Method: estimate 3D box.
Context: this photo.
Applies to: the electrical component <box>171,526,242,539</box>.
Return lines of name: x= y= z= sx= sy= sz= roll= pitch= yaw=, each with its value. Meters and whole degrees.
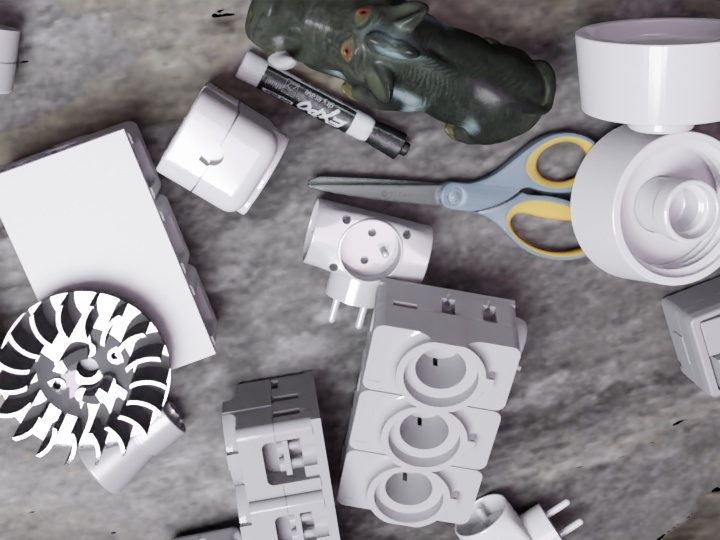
electrical component: x=-0.104 y=0.231 z=0.744 sx=0.059 sy=0.053 sz=0.095 roll=-13 pitch=107 yaw=11

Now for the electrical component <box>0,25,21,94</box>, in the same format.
electrical component: x=-0.272 y=-0.154 z=0.635 sx=0.138 sy=0.052 sz=0.073 roll=10 pitch=103 yaw=-8

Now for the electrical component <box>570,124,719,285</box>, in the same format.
electrical component: x=0.199 y=-0.041 z=0.697 sx=0.108 sy=0.060 sz=0.108 roll=-3 pitch=101 yaw=-16

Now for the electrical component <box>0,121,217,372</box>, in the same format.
electrical component: x=-0.158 y=-0.008 z=0.679 sx=0.089 sy=0.061 sz=0.150 roll=-20 pitch=105 yaw=0

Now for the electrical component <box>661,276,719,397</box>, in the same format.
electrical component: x=0.267 y=0.038 z=0.734 sx=0.096 sy=0.061 sz=0.061 roll=-21 pitch=105 yaw=0

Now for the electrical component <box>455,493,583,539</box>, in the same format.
electrical component: x=0.121 y=0.193 z=0.767 sx=0.079 sy=0.044 sz=0.077 roll=-34 pitch=105 yaw=3

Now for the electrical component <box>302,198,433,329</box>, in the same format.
electrical component: x=0.000 y=0.000 z=0.706 sx=0.077 sy=0.044 sz=0.079 roll=14 pitch=103 yaw=-9

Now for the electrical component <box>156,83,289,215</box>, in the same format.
electrical component: x=-0.082 y=-0.073 z=0.653 sx=0.059 sy=0.095 sz=0.053 roll=31 pitch=99 yaw=-13

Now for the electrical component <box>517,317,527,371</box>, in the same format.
electrical component: x=0.076 y=0.041 z=0.726 sx=0.078 sy=0.040 sz=0.040 roll=23 pitch=101 yaw=-11

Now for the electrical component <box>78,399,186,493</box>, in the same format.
electrical component: x=-0.150 y=0.113 z=0.723 sx=0.065 sy=0.044 sz=0.044 roll=-38 pitch=105 yaw=0

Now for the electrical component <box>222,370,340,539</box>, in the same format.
electrical component: x=-0.048 y=0.156 z=0.718 sx=0.062 sy=0.089 sz=0.150 roll=-9 pitch=105 yaw=-3

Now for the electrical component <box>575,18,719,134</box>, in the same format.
electrical component: x=0.187 y=-0.118 z=0.665 sx=0.108 sy=0.108 sz=0.060 roll=-5 pitch=111 yaw=-4

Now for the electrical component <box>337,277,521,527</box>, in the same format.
electrical component: x=0.042 y=0.090 z=0.697 sx=0.089 sy=0.061 sz=0.150 roll=10 pitch=122 yaw=-3
